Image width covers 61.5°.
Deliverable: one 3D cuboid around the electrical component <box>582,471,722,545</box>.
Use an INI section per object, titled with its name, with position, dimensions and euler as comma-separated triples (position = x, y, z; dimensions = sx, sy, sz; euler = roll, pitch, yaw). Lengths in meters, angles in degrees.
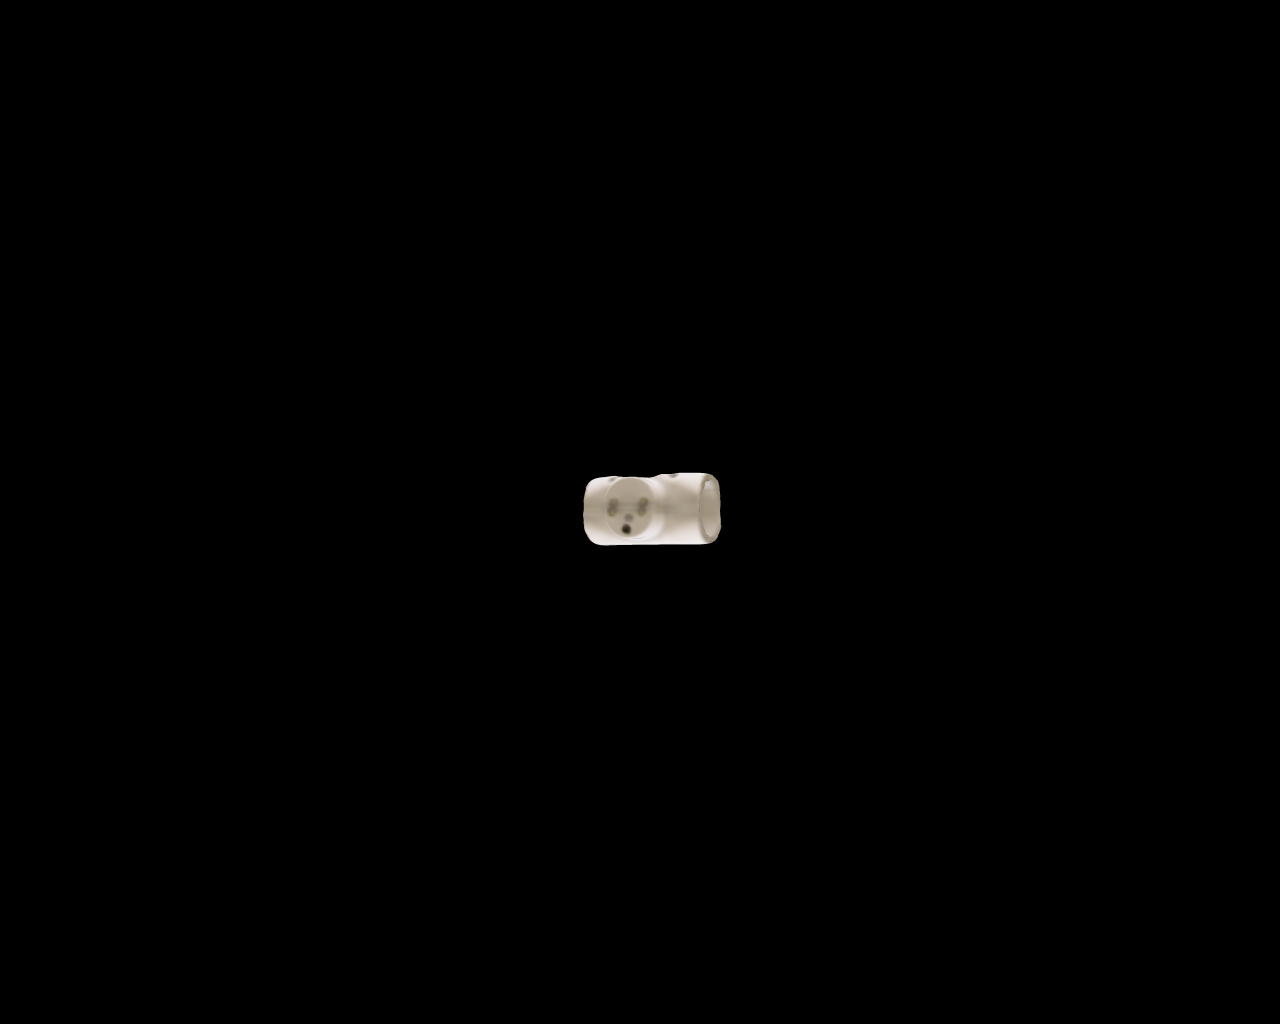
[electrical component]
position = 0.001, -0.003, 0.650
dimensions = 0.077, 0.044, 0.079
euler = -1, -3, 24
